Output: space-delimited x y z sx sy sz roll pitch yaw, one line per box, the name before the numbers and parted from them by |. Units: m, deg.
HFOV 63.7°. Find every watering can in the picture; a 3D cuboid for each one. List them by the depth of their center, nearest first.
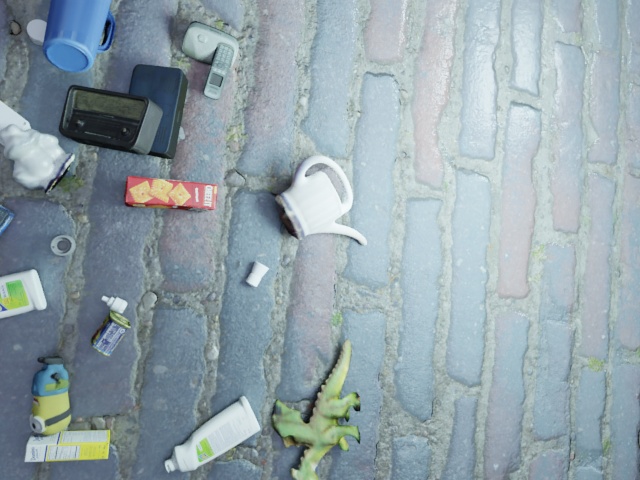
watering can | 0.005 -0.075 1.491 0.225 0.105 0.341 -31 119 -9

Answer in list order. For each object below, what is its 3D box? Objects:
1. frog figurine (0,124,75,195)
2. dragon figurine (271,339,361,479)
frog figurine | -0.680 -0.195 1.215 0.158 0.124 0.137 35 93 -18
dragon figurine | -0.016 0.496 1.465 0.243 0.121 0.414 1 78 -14
